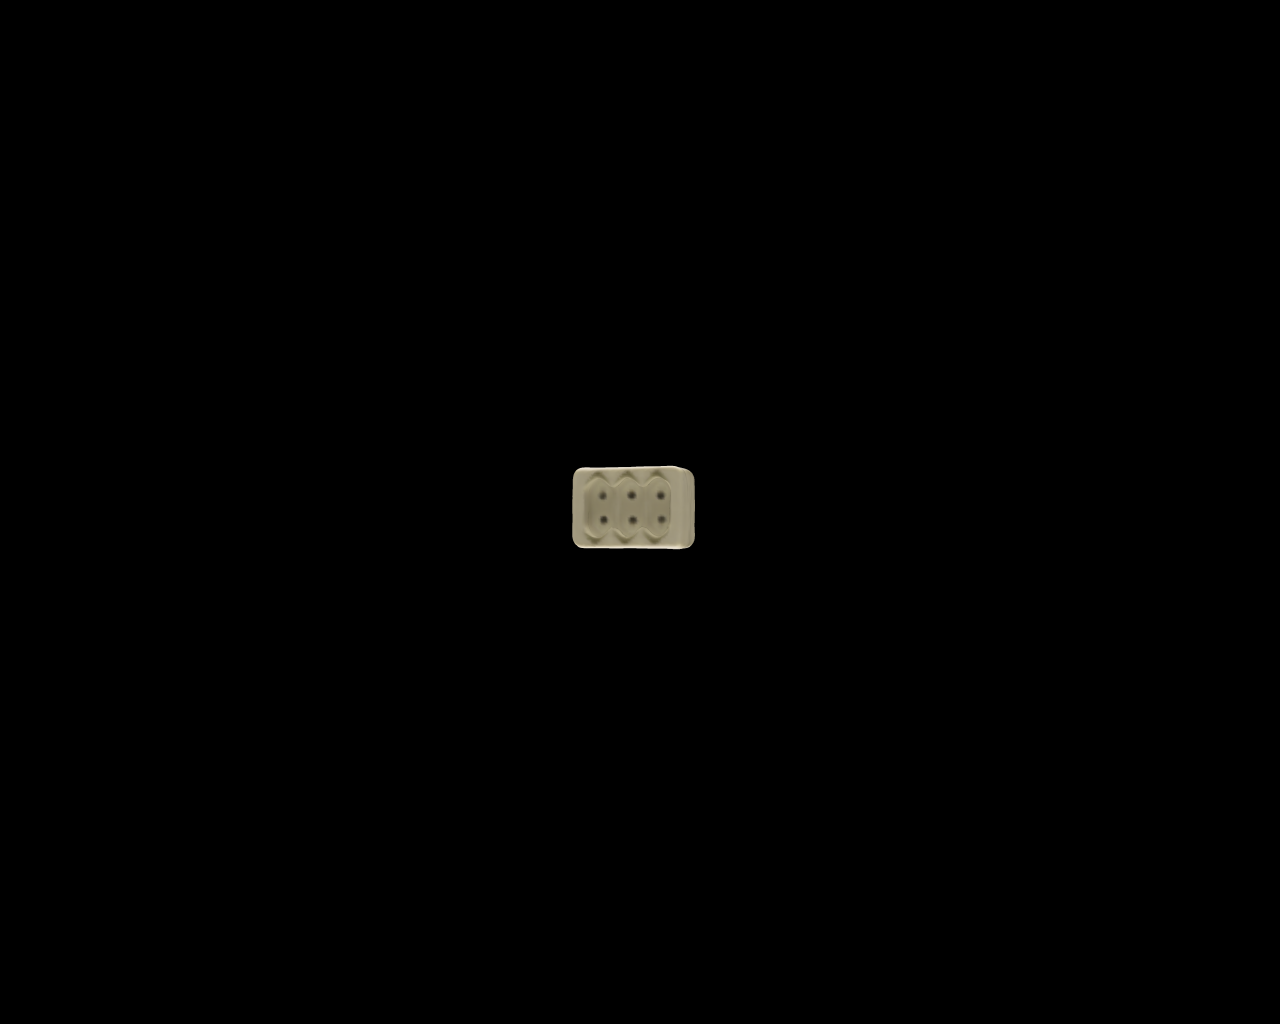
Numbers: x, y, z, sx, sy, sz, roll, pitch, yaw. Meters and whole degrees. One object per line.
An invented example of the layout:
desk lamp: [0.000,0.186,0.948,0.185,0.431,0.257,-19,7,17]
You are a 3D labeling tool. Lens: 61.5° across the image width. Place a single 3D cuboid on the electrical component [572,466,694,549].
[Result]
electrical component: [0.001,-0.003,0.650,0.066,0.047,0.077,0,0,13]
